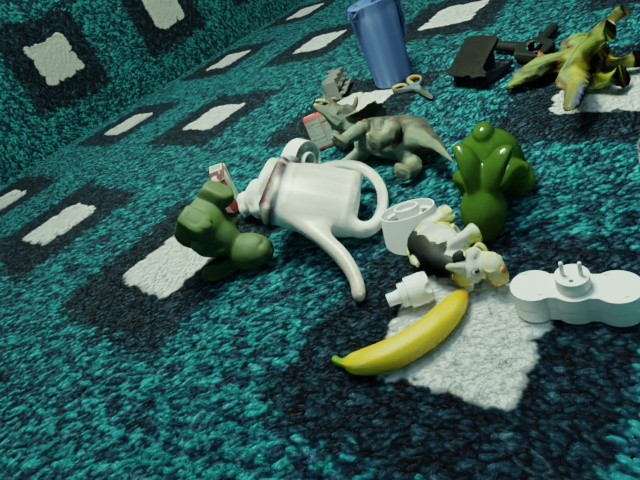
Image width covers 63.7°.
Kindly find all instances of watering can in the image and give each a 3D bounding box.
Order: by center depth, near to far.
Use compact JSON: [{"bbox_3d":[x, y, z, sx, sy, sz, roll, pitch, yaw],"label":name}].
[{"bbox_3d":[0.003,-0.044,0.879,0.224,0.101,0.356,9,40,5],"label":"watering can"}]

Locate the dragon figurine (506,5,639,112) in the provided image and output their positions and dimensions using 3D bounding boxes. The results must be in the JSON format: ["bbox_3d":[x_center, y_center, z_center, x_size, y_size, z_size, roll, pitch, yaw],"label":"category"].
[{"bbox_3d":[0.499,-0.347,1.059,0.416,0.121,0.242,-40,17,-28],"label":"dragon figurine"}]

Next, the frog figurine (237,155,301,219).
[{"bbox_3d":[-0.104,-0.109,1.063,0.159,0.120,0.140,0,64,19],"label":"frog figurine"}]
